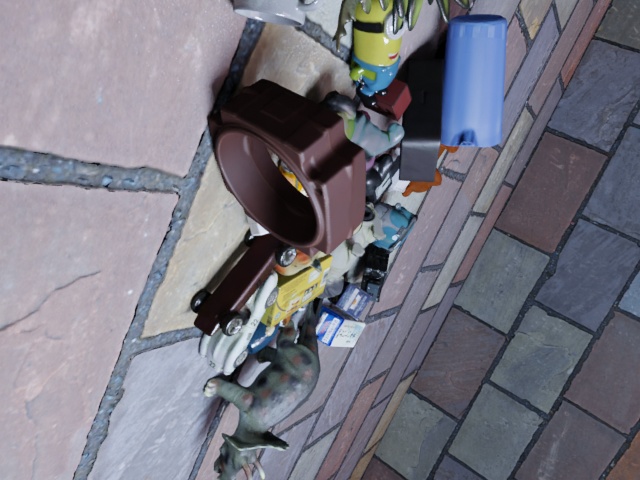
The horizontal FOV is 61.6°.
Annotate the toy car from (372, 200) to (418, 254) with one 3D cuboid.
[{"bbox_3d":[0.141,-0.044,1.207,0.109,0.103,0.162,-51,-163,2],"label":"toy car"}]

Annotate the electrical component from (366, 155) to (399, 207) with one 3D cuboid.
[{"bbox_3d":[0.126,-0.137,1.151,0.119,0.048,0.074,-56,156,-12],"label":"electrical component"}]

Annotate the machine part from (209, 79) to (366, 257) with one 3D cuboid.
[{"bbox_3d":[-0.043,-0.086,0.693,0.087,0.201,0.201,-45,152,-25],"label":"machine part"}]

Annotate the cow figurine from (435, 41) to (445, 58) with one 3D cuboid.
[{"bbox_3d":[0.271,-0.371,1.145,0.167,0.068,0.098,-54,150,-20],"label":"cow figurine"}]

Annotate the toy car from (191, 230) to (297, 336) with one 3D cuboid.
[{"bbox_3d":[-0.119,0.065,0.850,0.202,0.089,0.053,-54,151,-16],"label":"toy car"}]

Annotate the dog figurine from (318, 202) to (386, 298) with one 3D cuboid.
[{"bbox_3d":[0.048,0.021,1.143,0.172,0.121,0.190,-36,160,-35],"label":"dog figurine"}]

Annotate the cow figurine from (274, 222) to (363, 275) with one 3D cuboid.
[{"bbox_3d":[-0.002,-0.003,0.948,0.195,0.085,0.127,-36,-170,-24],"label":"cow figurine"}]

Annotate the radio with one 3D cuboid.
[{"bbox_3d":[0.196,-0.229,1.039,0.131,0.073,0.229,81,17,-56],"label":"radio"}]

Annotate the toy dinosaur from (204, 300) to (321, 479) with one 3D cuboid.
[{"bbox_3d":[-0.077,0.280,1.052,0.405,0.192,0.131,-47,155,-24],"label":"toy dinosaur"}]

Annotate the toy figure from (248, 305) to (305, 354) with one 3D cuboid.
[{"bbox_3d":[-0.091,0.155,1.040,0.154,0.064,0.057,-41,135,-34],"label":"toy figure"}]

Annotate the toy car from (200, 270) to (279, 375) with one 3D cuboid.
[{"bbox_3d":[-0.138,0.131,0.909,0.201,0.074,0.056,-62,159,4],"label":"toy car"}]

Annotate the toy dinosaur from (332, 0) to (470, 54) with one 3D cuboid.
[{"bbox_3d":[0.131,-0.387,0.718,0.471,0.105,0.198,-42,122,-38],"label":"toy dinosaur"}]

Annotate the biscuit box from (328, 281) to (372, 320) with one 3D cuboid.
[{"bbox_3d":[0.065,0.133,1.227,0.063,0.059,0.202,-58,-179,-5],"label":"biscuit box"}]

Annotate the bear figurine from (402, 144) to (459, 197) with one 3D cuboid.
[{"bbox_3d":[0.275,-0.186,1.295,0.120,0.132,0.195,-27,134,-45],"label":"bear figurine"}]

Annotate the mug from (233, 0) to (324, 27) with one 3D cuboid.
[{"bbox_3d":[-0.041,-0.297,0.590,0.081,0.110,0.107,-12,114,-53],"label":"mug"}]

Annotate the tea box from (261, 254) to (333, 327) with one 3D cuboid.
[{"bbox_3d":[-0.057,0.080,1.015,0.169,0.068,0.098,-26,138,-50],"label":"tea box"}]

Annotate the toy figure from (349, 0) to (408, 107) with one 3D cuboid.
[{"bbox_3d":[0.087,-0.304,0.853,0.180,0.089,0.082,102,1,-54],"label":"toy figure"}]

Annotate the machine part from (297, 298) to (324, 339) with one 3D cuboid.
[{"bbox_3d":[-0.017,0.180,1.212,0.084,0.039,0.138,-146,-104,-72],"label":"machine part"}]

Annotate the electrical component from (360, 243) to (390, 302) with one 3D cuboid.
[{"bbox_3d":[0.137,0.089,1.358,0.134,0.058,0.114,-72,170,-47],"label":"electrical component"}]

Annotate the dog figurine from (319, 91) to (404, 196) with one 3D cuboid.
[{"bbox_3d":[0.031,-0.149,0.891,0.219,0.109,0.191,-17,134,-51],"label":"dog figurine"}]
